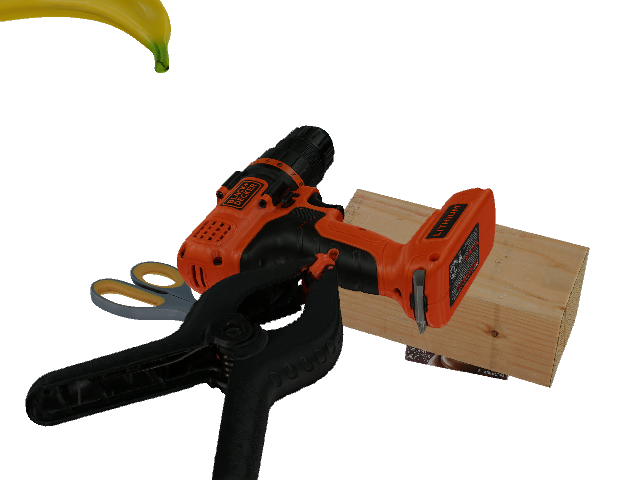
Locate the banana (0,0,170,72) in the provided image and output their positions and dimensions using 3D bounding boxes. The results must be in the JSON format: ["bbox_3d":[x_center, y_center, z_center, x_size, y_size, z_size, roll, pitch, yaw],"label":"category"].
[{"bbox_3d":[-0.193,-0.182,0.830,0.198,0.069,0.037,15,-38,18],"label":"banana"}]

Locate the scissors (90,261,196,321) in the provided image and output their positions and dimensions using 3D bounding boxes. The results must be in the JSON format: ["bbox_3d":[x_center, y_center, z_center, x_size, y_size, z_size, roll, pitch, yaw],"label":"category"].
[{"bbox_3d":[-0.099,0.058,0.928,0.202,0.016,0.096,12,28,8],"label":"scissors"}]

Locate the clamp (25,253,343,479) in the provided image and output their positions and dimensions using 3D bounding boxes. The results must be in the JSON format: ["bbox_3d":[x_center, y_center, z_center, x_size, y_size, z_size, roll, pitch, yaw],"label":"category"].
[{"bbox_3d":[-0.037,0.063,0.503,0.120,0.039,0.171,34,49,29],"label":"clamp"}]

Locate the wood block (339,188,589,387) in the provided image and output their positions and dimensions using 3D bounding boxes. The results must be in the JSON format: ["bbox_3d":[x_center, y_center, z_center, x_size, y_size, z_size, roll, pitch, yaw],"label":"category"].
[{"bbox_3d":[0.111,0.038,0.911,0.206,0.091,0.090,16,47,19],"label":"wood block"}]

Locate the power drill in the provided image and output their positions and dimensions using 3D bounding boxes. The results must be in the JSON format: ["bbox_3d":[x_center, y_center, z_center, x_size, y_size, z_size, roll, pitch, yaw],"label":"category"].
[{"bbox_3d":[0.020,-0.014,0.732,0.188,0.057,0.184,11,41,25],"label":"power drill"}]

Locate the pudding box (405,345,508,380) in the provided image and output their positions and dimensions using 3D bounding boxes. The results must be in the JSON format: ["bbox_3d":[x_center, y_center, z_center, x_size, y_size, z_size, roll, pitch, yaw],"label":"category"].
[{"bbox_3d":[0.150,0.090,1.124,0.113,0.090,0.039,9,21,12],"label":"pudding box"}]
